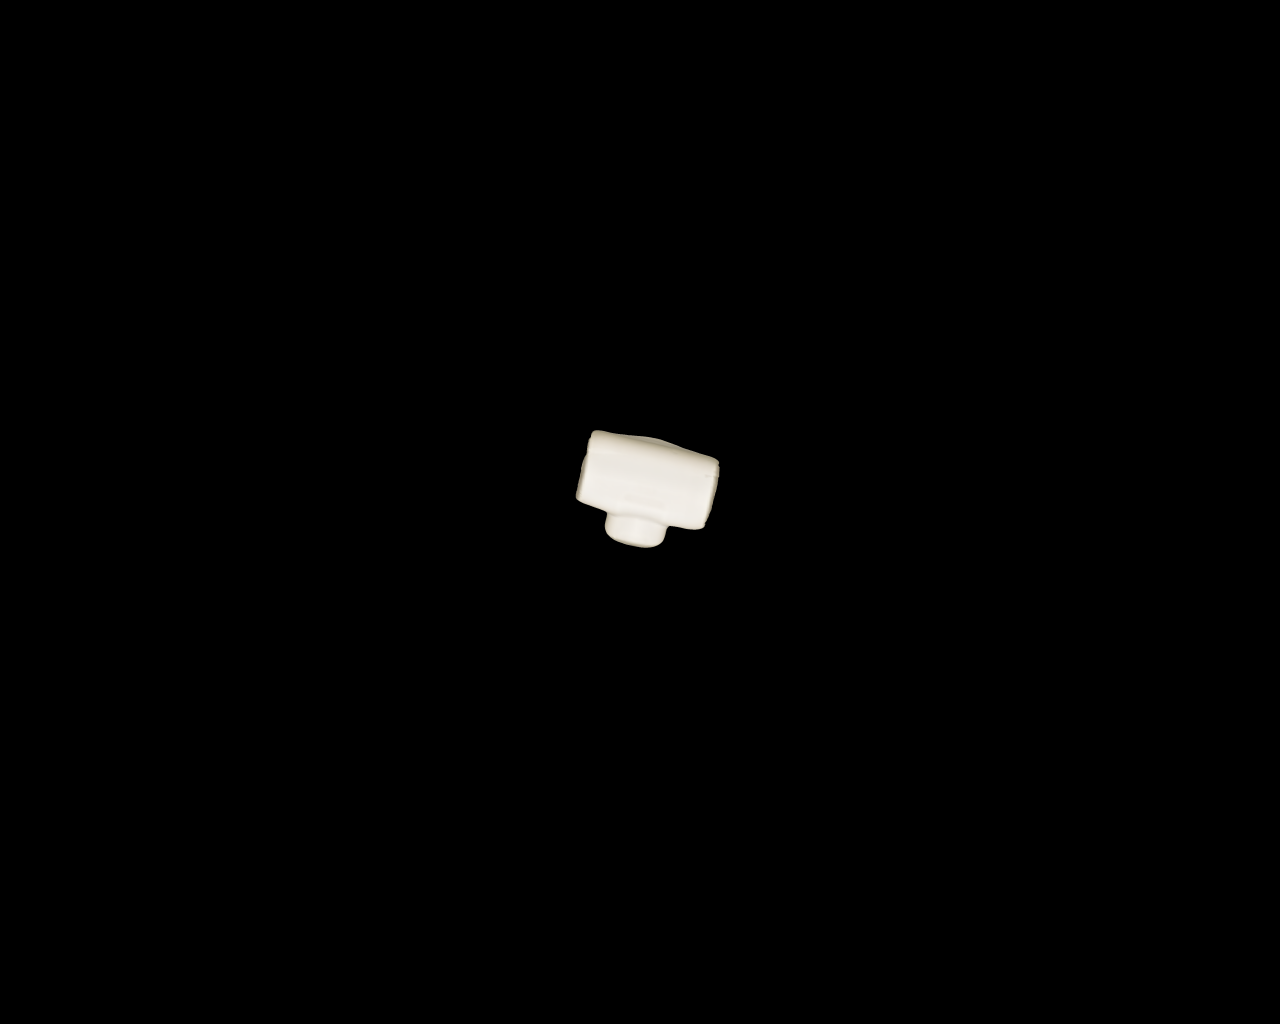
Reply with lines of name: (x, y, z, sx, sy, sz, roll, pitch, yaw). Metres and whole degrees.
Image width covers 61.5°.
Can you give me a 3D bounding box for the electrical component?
electrical component: (0.001, -0.003, 0.650, 0.077, 0.079, 0.043, 13, 16, -4)
